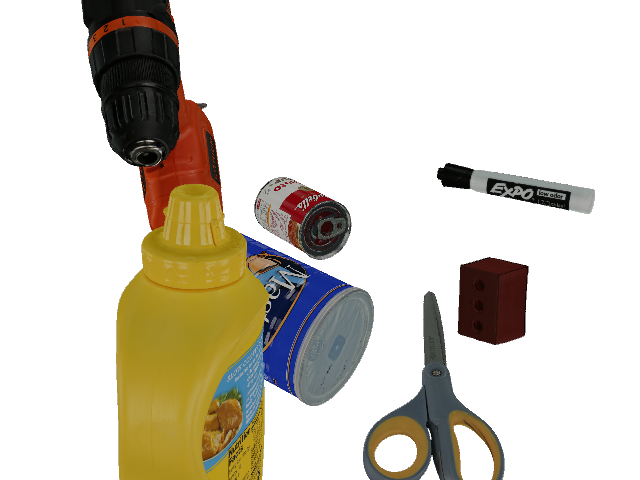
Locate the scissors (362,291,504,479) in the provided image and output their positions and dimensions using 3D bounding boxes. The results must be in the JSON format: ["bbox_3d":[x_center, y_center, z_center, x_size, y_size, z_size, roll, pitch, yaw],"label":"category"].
[{"bbox_3d":[0.061,0.100,0.717,0.096,0.016,0.202,-7,35,-11],"label":"scissors"}]

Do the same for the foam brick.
[{"bbox_3d":[0.178,0.062,1.106,0.051,0.078,0.053,-14,20,-42],"label":"foam brick"}]

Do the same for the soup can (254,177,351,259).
[{"bbox_3d":[-0.021,-0.026,1.203,0.068,0.068,0.102,0,18,-35],"label":"soup can"}]

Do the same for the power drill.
[{"bbox_3d":[-0.103,-0.083,0.680,0.057,0.184,0.187,-9,-33,-2],"label":"power drill"}]

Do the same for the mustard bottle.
[{"bbox_3d":[-0.052,0.069,0.443,0.058,0.192,0.096,9,24,13],"label":"mustard bottle"}]

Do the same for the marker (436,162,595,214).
[{"bbox_3d":[0.147,-0.041,0.814,0.121,0.020,0.020,13,5,23],"label":"marker"}]

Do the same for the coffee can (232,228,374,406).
[{"bbox_3d":[-0.041,0.061,0.888,0.140,0.103,0.102,25,12,28],"label":"coffee can"}]
